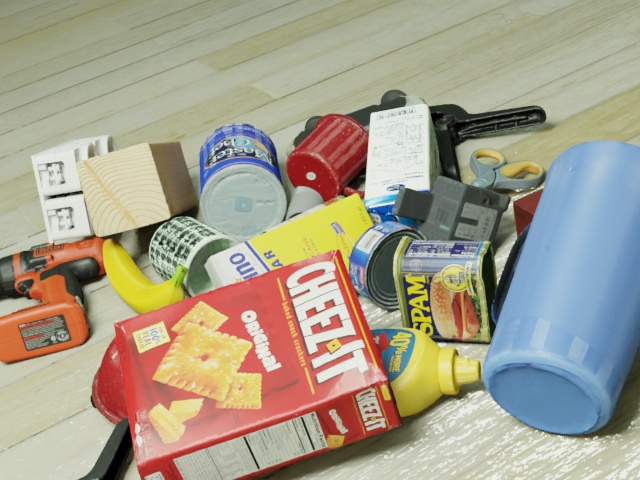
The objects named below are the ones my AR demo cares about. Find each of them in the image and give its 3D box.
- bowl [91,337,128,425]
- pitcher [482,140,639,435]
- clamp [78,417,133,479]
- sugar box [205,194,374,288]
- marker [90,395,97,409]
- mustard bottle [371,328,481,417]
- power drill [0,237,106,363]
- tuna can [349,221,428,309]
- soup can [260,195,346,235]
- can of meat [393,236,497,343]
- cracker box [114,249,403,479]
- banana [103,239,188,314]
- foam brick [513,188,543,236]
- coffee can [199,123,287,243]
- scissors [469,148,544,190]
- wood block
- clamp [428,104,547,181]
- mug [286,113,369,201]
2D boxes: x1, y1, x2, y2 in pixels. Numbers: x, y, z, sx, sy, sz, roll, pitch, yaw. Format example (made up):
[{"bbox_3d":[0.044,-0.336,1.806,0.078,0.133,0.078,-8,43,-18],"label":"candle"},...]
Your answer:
[{"bbox_3d":[-0.145,0.113,1.033,0.162,0.055,0.162,-4,32,2],"label":"bowl"},{"bbox_3d":[0.219,0.043,0.918,0.145,0.149,0.242,19,54,16],"label":"pitcher"},{"bbox_3d":[-0.187,0.215,0.907,0.171,0.039,0.120,-27,31,-29],"label":"clamp"},{"bbox_3d":[-0.021,0.028,1.111,0.176,0.093,0.048,-24,-7,-20],"label":"sugar box"},{"bbox_3d":[-0.198,0.130,1.087,0.020,0.020,0.121,0,32,24],"label":"marker"},{"bbox_3d":[0.048,0.119,0.956,0.192,0.058,0.096,-3,32,19],"label":"mustard bottle"},{"bbox_3d":[-0.332,0.065,1.223,0.184,0.057,0.188,-15,28,-3],"label":"power drill"},{"bbox_3d":[0.071,0.025,1.085,0.086,0.086,0.034,-28,31,-25],"label":"tuna can"},{"bbox_3d":[-0.008,0.001,1.181,0.102,0.068,0.069,-26,31,-19],"label":"soup can"},{"bbox_3d":[0.121,0.048,1.006,0.084,0.102,0.057,1,31,22],"label":"can of meat"},{"bbox_3d":[-0.058,0.111,0.904,0.213,0.072,0.164,-19,43,-1],"label":"cracker box"},{"bbox_3d":[-0.196,0.047,1.190,0.037,0.069,0.198,14,1,-38],"label":"banana"},{"bbox_3d":[0.245,-0.015,1.113,0.051,0.053,0.078,-22,30,-15],"label":"foam brick"},{"bbox_3d":[-0.098,-0.072,1.317,0.103,0.103,0.140,-14,28,0],"label":"coffee can"},{"bbox_3d":[0.174,-0.071,1.222,0.201,0.016,0.096,-14,37,-36],"label":"scissors"},{"bbox_3d":[-0.217,-0.066,1.294,0.090,0.091,0.206,-15,6,4],"label":"wood block"},{"bbox_3d":[0.164,-0.135,1.381,0.164,0.036,0.210,-39,33,-27],"label":"clamp"},{"bbox_3d":[0.021,-0.091,1.329,0.117,0.093,0.081,35,52,10],"label":"mug"}]
